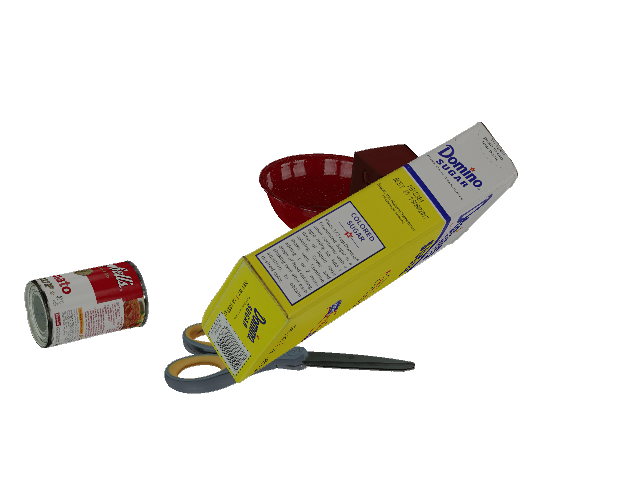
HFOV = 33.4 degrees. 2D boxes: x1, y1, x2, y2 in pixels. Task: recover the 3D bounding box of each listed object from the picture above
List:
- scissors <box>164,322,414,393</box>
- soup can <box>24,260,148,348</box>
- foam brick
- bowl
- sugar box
[{"bbox_3d":[-0.037,0.100,0.827,0.202,0.016,0.096,10,33,34],"label":"scissors"},{"bbox_3d":[-0.229,0.062,1.041,0.102,0.068,0.069,-12,6,-32],"label":"soup can"},{"bbox_3d":[0.060,-0.038,0.943,0.051,0.078,0.053,-8,32,-23],"label":"foam brick"},{"bbox_3d":[0.009,-0.043,1.200,0.162,0.055,0.162,5,27,-3],"label":"bowl"},{"bbox_3d":[0.023,0.005,0.585,0.176,0.048,0.093,-28,-13,-30],"label":"sugar box"}]
